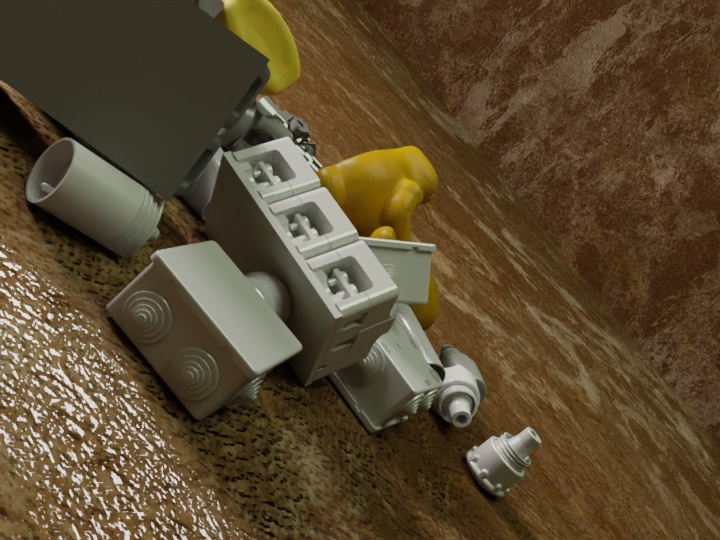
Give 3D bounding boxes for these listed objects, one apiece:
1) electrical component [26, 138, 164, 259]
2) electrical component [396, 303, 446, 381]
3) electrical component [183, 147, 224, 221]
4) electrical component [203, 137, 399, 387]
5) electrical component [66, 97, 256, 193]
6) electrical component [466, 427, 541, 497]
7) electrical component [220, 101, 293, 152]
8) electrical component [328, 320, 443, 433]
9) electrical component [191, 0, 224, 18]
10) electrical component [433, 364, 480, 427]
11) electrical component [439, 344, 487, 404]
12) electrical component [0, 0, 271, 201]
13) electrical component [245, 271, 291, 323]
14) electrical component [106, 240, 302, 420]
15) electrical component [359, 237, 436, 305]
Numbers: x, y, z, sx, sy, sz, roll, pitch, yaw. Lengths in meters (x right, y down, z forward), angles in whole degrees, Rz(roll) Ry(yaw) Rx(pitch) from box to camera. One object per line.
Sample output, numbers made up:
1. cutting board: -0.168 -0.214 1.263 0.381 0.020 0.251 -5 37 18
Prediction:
1. electrical component: -0.152 -0.039 0.641 0.081 0.043 0.043 36 19 -41
2. electrical component: 0.029 0.062 0.921 0.079 0.043 0.077 35 19 -43
3. electrical component: -0.131 -0.081 0.820 0.077 0.043 0.079 54 15 21
4. electrical component: -0.042 -0.009 0.763 0.062 0.089 0.150 -21 63 -31
5. electrical component: -0.148 -0.123 0.744 0.108 0.109 0.056 48 11 -2
6. electrical component: 0.125 0.159 0.916 0.048 0.062 0.048 45 14 -15
7. electrical component: -0.104 -0.127 0.993 0.057 0.058 0.078 38 6 -36
8. electrical component: 0.014 0.073 0.834 0.099 0.048 0.100 53 14 13
9. electrical component: -0.212 -0.242 0.874 0.186 0.105 0.060 34 20 -45
10. electrical component: 0.085 0.115 0.951 0.043 0.043 0.062 43 16 -21
11. electrical component: 0.092 0.099 1.022 0.040 0.040 0.078 40 16 -31
12. electrical component: -0.161 -0.140 0.674 0.186 0.105 0.060 36 2 -2
13. electrical component: -0.074 0.025 0.703 0.045 0.045 0.055 50 14 5
14. electrical component: -0.090 0.034 0.625 0.099 0.048 0.100 50 14 5
15. electrical component: 0.000 0.000 0.856 0.100 0.048 0.100 5 -1 -29
